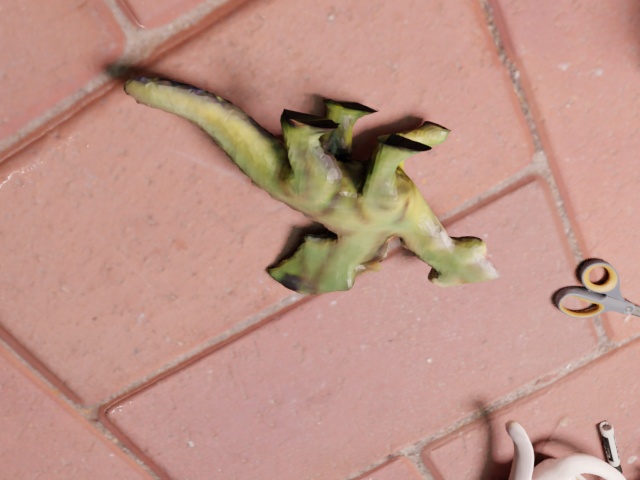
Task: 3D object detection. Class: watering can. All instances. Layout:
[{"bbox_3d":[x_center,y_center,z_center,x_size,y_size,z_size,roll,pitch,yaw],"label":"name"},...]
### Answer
[{"bbox_3d":[0.332,0.396,0.786,0.344,0.106,0.222,34,106,-22],"label":"watering can"}]

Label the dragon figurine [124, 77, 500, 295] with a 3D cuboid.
[{"bbox_3d":[0.002,-0.028,0.551,0.410,0.125,0.237,11,122,-3],"label":"dragon figurine"}]
